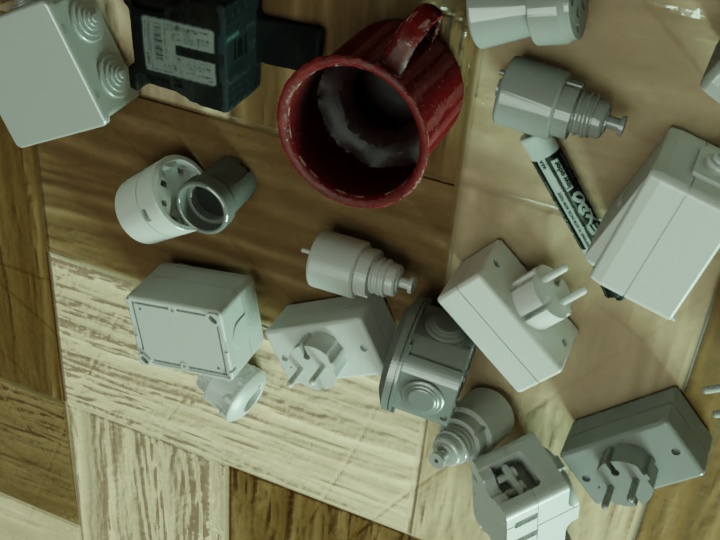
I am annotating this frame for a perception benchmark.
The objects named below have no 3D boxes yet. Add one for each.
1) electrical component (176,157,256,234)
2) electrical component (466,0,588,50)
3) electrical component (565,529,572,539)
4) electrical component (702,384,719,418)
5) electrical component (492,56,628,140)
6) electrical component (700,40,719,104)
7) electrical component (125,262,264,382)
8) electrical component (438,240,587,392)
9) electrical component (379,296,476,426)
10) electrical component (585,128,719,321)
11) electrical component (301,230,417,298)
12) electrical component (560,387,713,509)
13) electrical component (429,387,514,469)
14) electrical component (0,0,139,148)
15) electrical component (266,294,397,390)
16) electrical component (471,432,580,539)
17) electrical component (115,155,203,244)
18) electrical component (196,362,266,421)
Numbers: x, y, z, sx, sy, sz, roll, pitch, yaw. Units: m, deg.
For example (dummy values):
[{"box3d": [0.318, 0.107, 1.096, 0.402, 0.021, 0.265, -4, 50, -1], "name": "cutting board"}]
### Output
[{"box3d": [-0.097, -0.052, 0.737, 0.040, 0.046, 0.040, 14, 126, 19], "name": "electrical component"}, {"box3d": [0.090, -0.143, 0.579, 0.055, 0.045, 0.045, 2, 122, 26], "name": "electrical component"}, {"box3d": [0.135, 0.216, 0.798, 0.043, 0.043, 0.062, 10, 127, 22], "name": "electrical component"}, {"box3d": [0.247, 0.074, 0.643, 0.079, 0.044, 0.077, -14, 114, 33], "name": "electrical component"}, {"box3d": [0.111, -0.092, 0.605, 0.078, 0.040, 0.040, 20, 128, 14], "name": "electrical component"}, {"box3d": [0.213, -0.098, 0.534, 0.096, 0.061, 0.061, 38, 130, 0], "name": "electrical component"}, {"box3d": [-0.126, 0.034, 0.800, 0.096, 0.061, 0.061, 9, 124, 23], "name": "electrical component"}, {"box3d": [0.108, 0.021, 0.678, 0.083, 0.047, 0.076, 48, 130, -9], "name": "electrical component"}, {"box3d": [0.047, 0.061, 0.717, 0.051, 0.080, 0.080, 19, 128, 9], "name": "electrical component"}, {"box3d": [0.173, -0.033, 0.598, 0.061, 0.061, 0.096, 28, 130, 8], "name": "electrical component"}, {"box3d": [0.000, 0.000, 0.725, 0.078, 0.040, 0.040, 16, 127, 17], "name": "electrical component"}, {"box3d": [0.175, 0.126, 0.696, 0.083, 0.075, 0.047, -28, 105, 38], "name": "electrical component"}, {"box3d": [0.074, 0.112, 0.742, 0.040, 0.078, 0.040, 19, 124, 32], "name": "electrical component"}, {"box3d": [-0.210, -0.140, 0.735, 0.100, 0.048, 0.099, -8, 117, 32], "name": "electrical component"}, {"box3d": [-0.026, 0.058, 0.754, 0.083, 0.075, 0.047, -10, 116, 32], "name": "electrical component"}, {"box3d": [0.114, 0.159, 0.744, 0.089, 0.056, 0.050, 80, 163, -51], "name": "electrical component"}, {"box3d": [-0.139, -0.048, 0.757, 0.047, 0.055, 0.055, -18, 111, 39], "name": "electrical component"}, {"box3d": [-0.108, 0.084, 0.836, 0.062, 0.048, 0.048, 34, 131, 13], "name": "electrical component"}]
